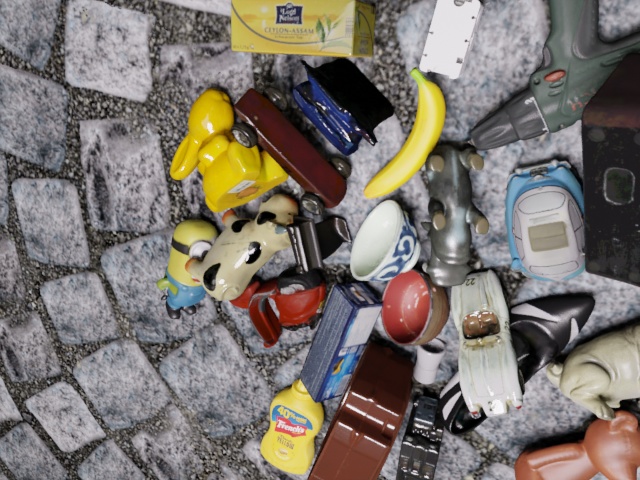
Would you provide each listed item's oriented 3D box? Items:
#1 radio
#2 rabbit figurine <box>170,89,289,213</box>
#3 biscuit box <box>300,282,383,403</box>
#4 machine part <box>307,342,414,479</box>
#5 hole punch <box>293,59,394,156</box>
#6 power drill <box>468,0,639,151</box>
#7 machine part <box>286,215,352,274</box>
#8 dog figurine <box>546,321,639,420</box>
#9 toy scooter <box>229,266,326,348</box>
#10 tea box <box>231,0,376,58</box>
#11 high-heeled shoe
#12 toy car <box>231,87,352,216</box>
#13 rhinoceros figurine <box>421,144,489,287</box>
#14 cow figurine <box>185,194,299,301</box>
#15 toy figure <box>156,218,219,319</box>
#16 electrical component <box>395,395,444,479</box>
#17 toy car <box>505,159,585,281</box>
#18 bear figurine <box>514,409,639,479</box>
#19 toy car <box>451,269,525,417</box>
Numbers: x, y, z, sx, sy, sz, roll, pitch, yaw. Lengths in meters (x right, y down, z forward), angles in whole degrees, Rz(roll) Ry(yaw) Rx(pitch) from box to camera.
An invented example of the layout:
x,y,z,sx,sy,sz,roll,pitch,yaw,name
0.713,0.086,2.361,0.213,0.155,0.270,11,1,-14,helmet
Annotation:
x,y,z,sx,sy,sz,roll,pitch,yaw,name
0.341,-0.068,0.574,0.073,0.131,0.229,17,138,44,radio
-0.147,-0.139,0.815,0.162,0.122,0.173,-28,82,37,rabbit figurine
0.029,0.163,0.846,0.063,0.059,0.202,48,129,41,biscuit box
0.065,0.274,0.807,0.087,0.201,0.200,26,115,9,machine part
0.021,-0.170,0.722,0.142,0.116,0.092,50,126,0,hole punch
0.263,-0.228,0.620,0.232,0.086,0.207,-14,99,24,power drill
-0.002,-0.002,0.772,0.039,0.139,0.084,-17,93,31,machine part
0.402,0.129,0.691,0.173,0.121,0.190,13,98,15,dog figurine
-0.065,0.114,0.876,0.184,0.075,0.135,-7,105,27,toy scooter
-0.021,-0.277,0.707,0.170,0.098,0.068,11,111,20,tea box
0.261,0.167,0.722,0.086,0.145,0.248,45,120,1,high-heeled shoe
-0.039,-0.122,0.746,0.202,0.089,0.053,42,159,-22,toy car
0.169,-0.032,0.713,0.073,0.112,0.190,-4,95,-6,rhinoceros figurine
-0.105,0.010,0.824,0.195,0.085,0.127,-50,50,0,cow figurine
-0.225,0.048,0.914,0.089,0.082,0.180,31,119,7,toy figure
0.159,0.313,0.833,0.058,0.115,0.134,11,112,14,electrical component
0.289,-0.014,0.672,0.109,0.103,0.161,-9,107,23,toy car
0.378,0.325,0.747,0.120,0.132,0.196,34,128,-30,bear figurine
0.219,0.132,0.713,0.074,0.202,0.056,-16,140,25,toy car
